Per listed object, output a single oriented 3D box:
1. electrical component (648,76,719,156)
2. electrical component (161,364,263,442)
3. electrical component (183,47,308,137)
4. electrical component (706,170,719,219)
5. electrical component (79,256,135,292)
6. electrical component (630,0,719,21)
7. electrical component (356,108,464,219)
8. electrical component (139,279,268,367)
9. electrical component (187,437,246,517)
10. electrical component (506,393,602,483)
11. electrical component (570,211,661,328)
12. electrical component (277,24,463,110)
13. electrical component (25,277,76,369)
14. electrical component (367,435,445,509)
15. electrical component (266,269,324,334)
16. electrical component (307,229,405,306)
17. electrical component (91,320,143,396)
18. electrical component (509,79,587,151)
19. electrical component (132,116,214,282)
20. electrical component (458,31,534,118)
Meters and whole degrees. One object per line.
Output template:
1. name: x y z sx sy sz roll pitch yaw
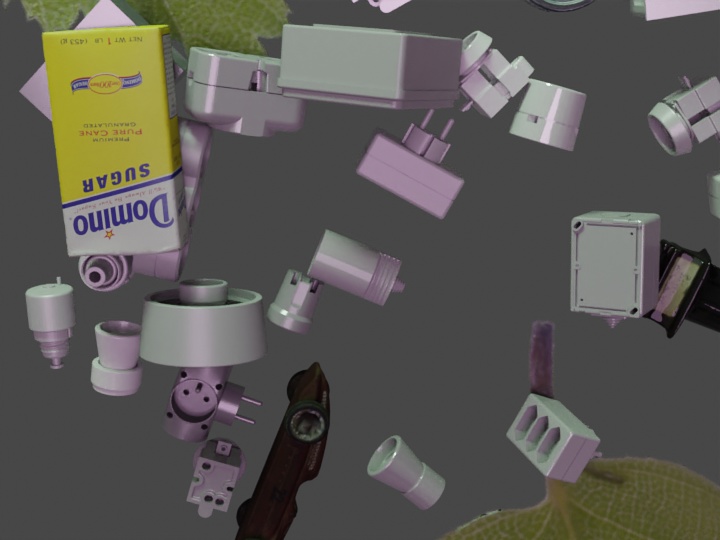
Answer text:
1. electrical component: 0.273 -0.126 0.889 0.055 0.048 0.066 -32 102 0
2. electrical component: -0.127 0.115 0.954 0.079 0.044 0.077 20 104 -4
3. electrical component: -0.091 -0.142 0.870 0.095 0.054 0.059 4 106 -24
4. electrical component: 0.337 -0.085 0.898 0.083 0.047 0.075 -10 104 3
5. electrical component: -0.218 -0.002 0.915 0.048 0.062 0.048 0 104 0
6. electrical component: 0.306 -0.264 0.845 0.186 0.060 0.105 -8 104 3
7. electrical component: 0.050 -0.097 0.896 0.083 0.047 0.075 28 103 -7
8. electrical component: -0.132 0.040 0.905 0.108 0.108 0.060 1 99 0
9. electrical component: -0.128 0.180 0.965 0.048 0.055 0.066 16 104 -4
10. electrical component: 0.184 0.152 0.956 0.077 0.065 0.047 19 106 -34
11. electrical component: 0.217 0.000 0.907 0.062 0.061 0.096 5 102 31
12. electrical component: 0.010 -0.158 0.832 0.109 0.109 0.056 11 104 27
13. electrical component: -0.268 0.047 0.939 0.040 0.040 0.078 -1 105 1
14. electrical component: 0.045 0.186 0.974 0.065 0.044 0.044 40 101 -14
15. electrical component: -0.055 0.027 0.934 0.040 0.040 0.046 22 97 -5
16. electrical component: 0.000 0.000 0.924 0.081 0.043 0.043 22 104 -5
17. electrical component: -0.212 0.077 0.945 0.045 0.045 0.055 8 105 -2
18. electrical component: 0.156 -0.128 0.885 0.055 0.055 0.047 15 100 -4
19. electrical component: -0.174 -0.064 0.904 0.074 0.052 0.138 14 104 -3
20. electrical component: 0.100 -0.161 0.880 0.066 0.048 0.055 -45 105 4
